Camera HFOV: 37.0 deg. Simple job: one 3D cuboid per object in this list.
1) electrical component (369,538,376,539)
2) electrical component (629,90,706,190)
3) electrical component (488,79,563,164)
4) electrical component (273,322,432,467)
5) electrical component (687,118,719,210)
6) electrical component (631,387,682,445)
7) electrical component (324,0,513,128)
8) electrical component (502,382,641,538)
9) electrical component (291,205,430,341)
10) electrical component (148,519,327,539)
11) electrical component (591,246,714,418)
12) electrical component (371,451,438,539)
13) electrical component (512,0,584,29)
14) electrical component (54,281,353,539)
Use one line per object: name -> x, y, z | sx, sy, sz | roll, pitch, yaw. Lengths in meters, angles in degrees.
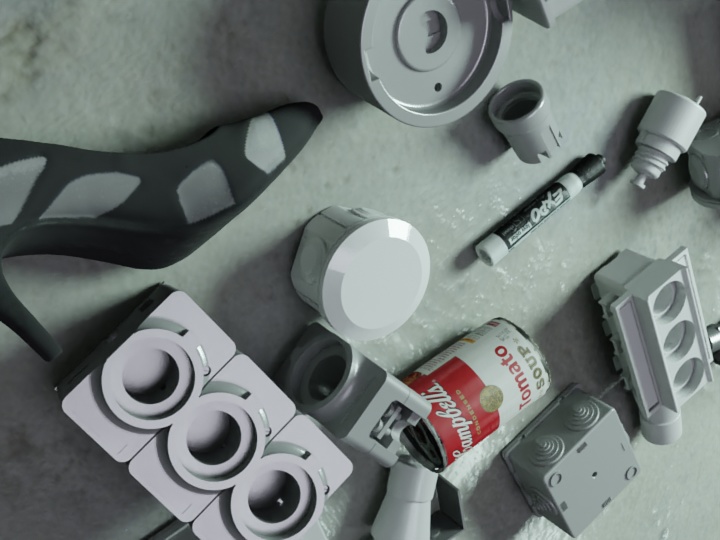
electrical component -> 0.024, 0.225, 0.785 | 0.043, 0.062, 0.043 | -14, 116, -30
electrical component -> 0.226, -0.097, 0.804 | 0.040, 0.040, 0.078 | 26, 93, -39
electrical component -> 0.113, -0.099, 0.726 | 0.040, 0.040, 0.046 | -48, 134, -9
electrical component -> -0.009, 0.076, 0.682 | 0.056, 0.089, 0.050 | 38, 86, -39
electrical component -> 0.294, -0.084, 0.833 | 0.080, 0.080, 0.051 | -32, 119, -21
electrical component -> 0.255, 0.117, 0.916 | 0.044, 0.044, 0.065 | -33, 129, -20
electrical component -> 0.029, -0.143, 0.634 | 0.108, 0.060, 0.108 | -14, 117, -30
electrical component -> 0.174, 0.155, 0.869 | 0.100, 0.048, 0.099 | -41, 126, -15
electrical component -> 0.000, 0.000, 0.681 | 0.080, 0.051, 0.080 | -14, 117, -30
electrical component -> -0.074, 0.201, 0.711 | 0.109, 0.056, 0.108 | -33, 125, -19
electrical component -> 0.232, 0.046, 0.854 | 0.079, 0.063, 0.121 | -37, 126, -17
electrical component -> 0.035, 0.165, 0.783 | 0.044, 0.044, 0.065 | 4, 102, -36
electrical component -> 0.096, -0.201, 0.633 | 0.048, 0.099, 0.099 | -33, 126, -4
electrical component -> -0.088, 0.092, 0.618 | 0.089, 0.062, 0.150 | -45, 106, -11
